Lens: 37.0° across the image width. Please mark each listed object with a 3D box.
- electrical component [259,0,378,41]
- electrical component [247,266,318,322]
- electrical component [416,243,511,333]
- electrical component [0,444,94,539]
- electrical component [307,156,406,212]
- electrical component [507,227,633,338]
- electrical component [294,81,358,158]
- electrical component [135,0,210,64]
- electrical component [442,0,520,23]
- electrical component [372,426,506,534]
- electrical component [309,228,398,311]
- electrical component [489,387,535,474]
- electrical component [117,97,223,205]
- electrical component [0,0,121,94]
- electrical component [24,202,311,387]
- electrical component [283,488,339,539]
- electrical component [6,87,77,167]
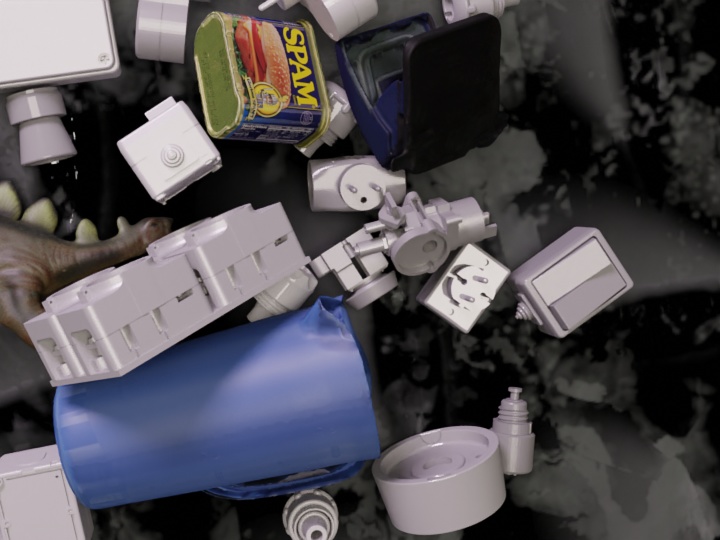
[{"bbox_3d":[-0.054,-0.230,0.847,0.074,0.052,0.138,-34,63,-8],"label":"electrical component"},{"bbox_3d":[-0.068,0.020,0.892,0.043,0.043,0.062,38,97,-9],"label":"electrical component"},{"bbox_3d":[0.090,0.014,0.898,0.047,0.077,0.065,36,88,-9],"label":"electrical component"},{"bbox_3d":[-0.254,0.194,0.870,0.062,0.061,0.096,-11,102,-6],"label":"electrical component"},{"bbox_3d":[-0.001,-0.069,0.878,0.077,0.079,0.043,-4,101,-8],"label":"electrical component"},{"bbox_3d":[0.174,0.014,0.918,0.096,0.061,0.061,-35,98,-5],"label":"electrical component"},{"bbox_3d":[-0.029,-0.122,0.889,0.048,0.048,0.062,38,96,-9],"label":"electrical component"},{"bbox_3d":[-0.136,-0.235,0.861,0.074,0.052,0.138,5,93,-9],"label":"electrical component"},{"bbox_3d":[0.103,-0.225,0.901,0.062,0.048,0.048,-14,96,-14],"label":"electrical component"},{"bbox_3d":[0.069,0.179,0.892,0.108,0.108,0.060,-16,102,-7],"label":"electrical component"},{"bbox_3d":[0.000,0.000,0.900,0.066,0.048,0.055,-33,90,-5],"label":"electrical component"},{"bbox_3d":[0.131,0.141,0.930,0.040,0.040,0.078,4,93,-8],"label":"electrical component"},{"bbox_3d":[-0.150,-0.094,0.846,0.062,0.096,0.061,-34,94,-5],"label":"electrical component"},{"bbox_3d":[-0.251,-0.200,0.845,0.109,0.056,0.108,-9,95,-8],"label":"electrical component"},{"bbox_3d":[-0.144,0.013,0.804,0.186,0.105,0.060,-33,103,-40],"label":"electrical component"},{"bbox_3d":[-0.039,0.212,0.899,0.048,0.062,0.048,-1,94,-8],"label":"electrical component"},{"bbox_3d":[-0.254,-0.114,0.856,0.045,0.045,0.055,-14,95,-7],"label":"electrical component"}]
